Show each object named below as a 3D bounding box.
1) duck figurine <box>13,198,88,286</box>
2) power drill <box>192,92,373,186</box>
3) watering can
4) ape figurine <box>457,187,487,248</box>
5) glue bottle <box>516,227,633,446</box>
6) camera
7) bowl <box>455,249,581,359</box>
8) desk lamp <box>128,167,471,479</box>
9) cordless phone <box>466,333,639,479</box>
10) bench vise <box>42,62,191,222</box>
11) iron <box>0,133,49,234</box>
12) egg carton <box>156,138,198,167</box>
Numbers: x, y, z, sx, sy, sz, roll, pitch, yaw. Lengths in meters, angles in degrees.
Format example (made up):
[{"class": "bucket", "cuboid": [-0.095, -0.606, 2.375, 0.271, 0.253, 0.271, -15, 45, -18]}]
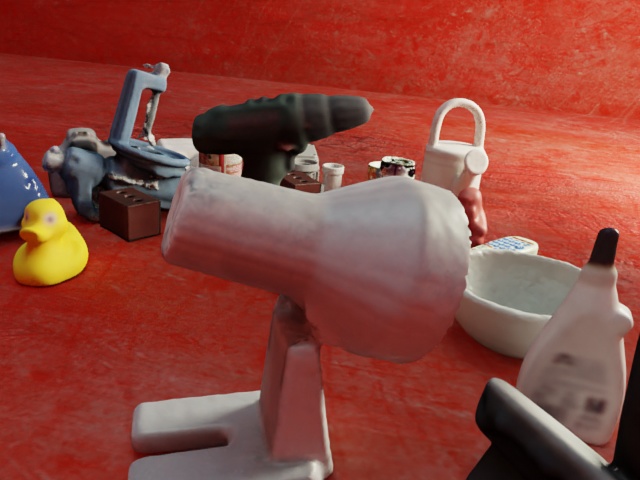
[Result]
[{"class": "duck figurine", "cuboid": [-0.307, -0.006, 0.651, 0.077, 0.086, 0.104, 4, 21, -1]}, {"class": "power drill", "cuboid": [-0.053, -0.093, 0.762, 0.229, 0.208, 0.075, 4, 21, -2]}, {"class": "watering can", "cuboid": [0.227, -0.134, 0.949, 0.101, 0.194, 0.172, -8, 25, -30]}, {"class": "ape figurine", "cuboid": [0.207, -0.032, 0.821, 0.076, 0.092, 0.077, -11, 26, -34]}, {"class": "glue bottle", "cuboid": [0.202, 0.073, 0.440, 0.078, 0.173, 0.037, 12, 22, 17]}, {"class": "camera", "cuboid": [-0.380, -0.140, 0.959, 0.143, 0.101, 0.136, -6, 24, -26]}, {"class": "bowl", "cuboid": [0.201, 0.072, 0.578, 0.167, 0.075, 0.167, 4, 21, -1]}, {"class": "desk lamp", "cuboid": [-0.021, 0.058, 0.371, 0.203, 0.214, 0.117, -1, 22, -16]}, {"class": "cordless phone", "cuboid": [0.165, 0.103, 0.337, 0.094, 0.185, 0.147, -7, 24, -27]}, {"class": "bench vise", "cuboid": [-0.274, -0.139, 0.815, 0.121, 0.220, 0.208, 21, 26, 35]}, {"class": "iron", "cuboid": [-0.451, -0.095, 0.772, 0.119, 0.141, 0.257, -14, 28, -40]}, {"class": "egg carton", "cuboid": [-0.241, -0.139, 1.030, 0.107, 0.069, 0.150, -4, 23, -22]}]
